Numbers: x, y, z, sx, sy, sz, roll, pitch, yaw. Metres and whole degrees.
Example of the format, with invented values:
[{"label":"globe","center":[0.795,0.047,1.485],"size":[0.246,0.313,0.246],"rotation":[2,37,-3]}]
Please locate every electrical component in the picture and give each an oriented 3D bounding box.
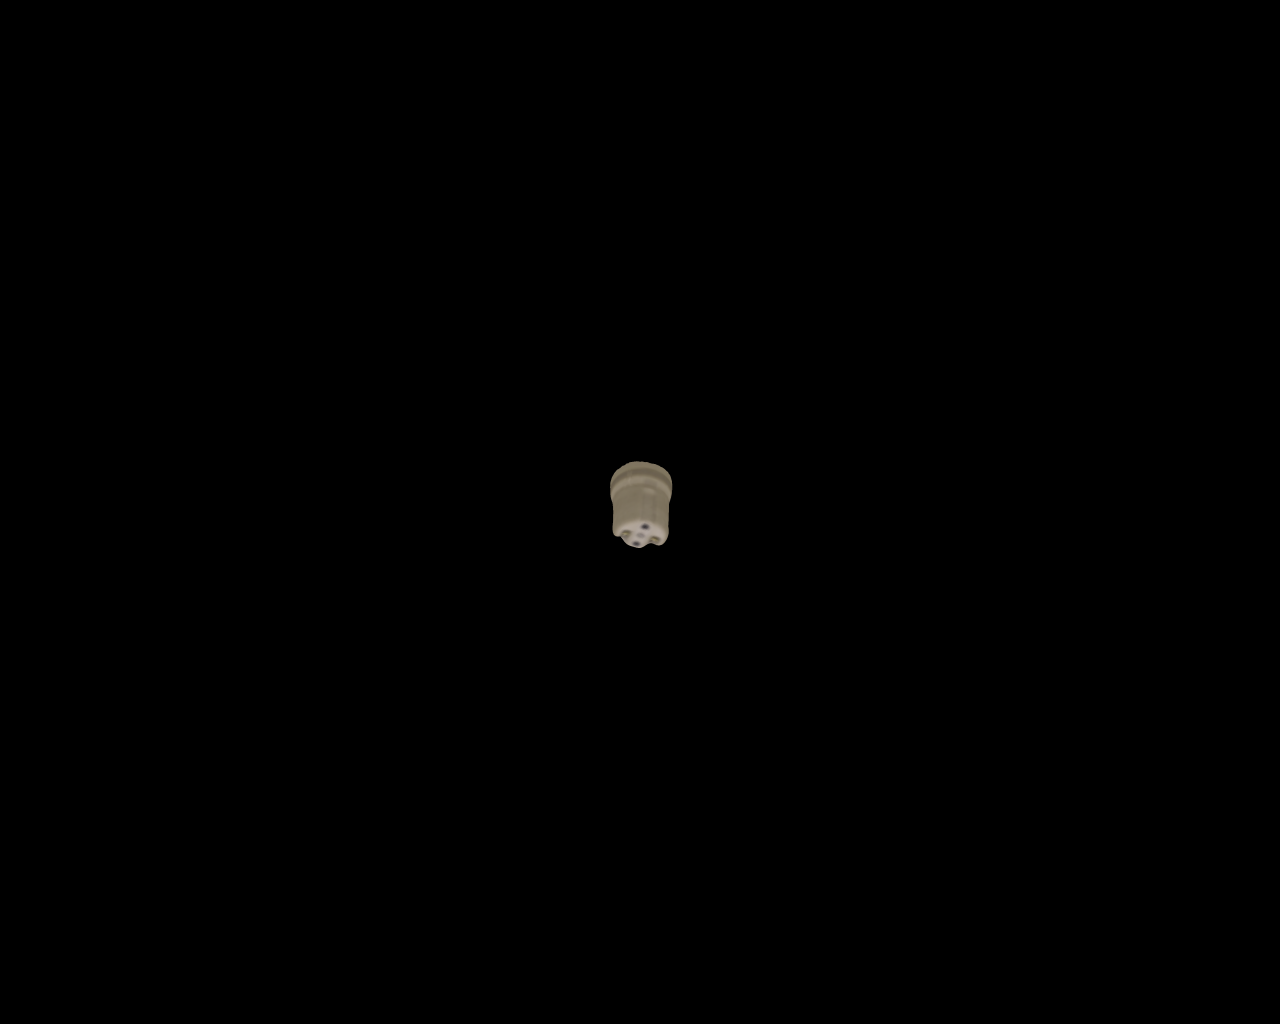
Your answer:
[{"label":"electrical component","center":[0.001,-0.003,0.650],"size":[0.040,0.046,0.040],"rotation":[0,-42,0]}]
